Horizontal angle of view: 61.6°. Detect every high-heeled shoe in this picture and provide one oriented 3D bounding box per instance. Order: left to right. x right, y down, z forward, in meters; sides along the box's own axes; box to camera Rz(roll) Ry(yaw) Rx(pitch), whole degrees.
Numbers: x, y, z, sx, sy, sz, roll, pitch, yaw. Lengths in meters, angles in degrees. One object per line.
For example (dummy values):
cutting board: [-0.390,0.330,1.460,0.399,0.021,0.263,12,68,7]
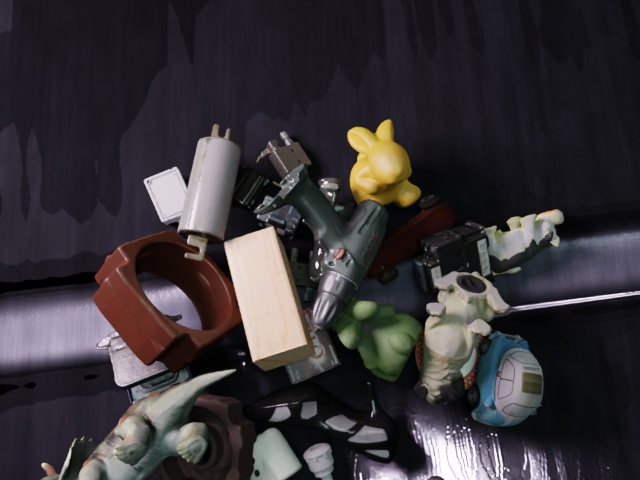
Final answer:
high-heeled shoe: [0.004,0.315,0.893,0.249,0.086,0.145,-9,95,1]

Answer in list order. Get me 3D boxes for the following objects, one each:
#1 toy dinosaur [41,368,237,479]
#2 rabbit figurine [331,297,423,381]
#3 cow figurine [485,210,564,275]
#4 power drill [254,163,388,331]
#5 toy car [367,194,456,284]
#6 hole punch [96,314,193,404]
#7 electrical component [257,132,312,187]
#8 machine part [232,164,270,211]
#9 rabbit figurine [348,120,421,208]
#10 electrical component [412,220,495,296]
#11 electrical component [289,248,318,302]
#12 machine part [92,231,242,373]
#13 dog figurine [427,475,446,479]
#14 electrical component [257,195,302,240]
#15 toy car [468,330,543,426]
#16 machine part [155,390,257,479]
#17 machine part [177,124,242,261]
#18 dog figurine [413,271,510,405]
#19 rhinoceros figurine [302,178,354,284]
toy dinosaur: [-0.272,0.301,0.789,0.405,0.192,0.131,-42,116,-3]
rabbit figurine: [0.073,0.152,0.899,0.170,0.159,0.121,27,87,16]
cow figurine: [0.376,0.003,0.983,0.167,0.068,0.098,-16,87,-5]
power drill: [-0.002,-0.003,0.844,0.207,0.086,0.232,41,68,-10]
toy car: [0.158,-0.002,0.973,0.202,0.053,0.089,-34,104,-9]
hole punch: [-0.279,0.198,0.887,0.142,0.092,0.116,-21,52,-11]
electrical component: [-0.065,-0.142,0.989,0.078,0.045,0.102,-35,86,-39]
machine part: [-0.168,-0.116,0.976,0.139,0.039,0.084,34,83,1]
rabbit figurine: [0.116,-0.127,0.935,0.122,0.173,0.162,-12,85,-3]
electrical component: [0.232,0.040,0.945,0.134,0.058,0.114,-19,109,-14]
electrical component: [-0.032,0.063,0.959,0.063,0.021,0.094,7,79,-3]
machine part: [-0.233,0.093,0.845,0.087,0.201,0.201,-42,86,24]
dog figurine: [0.234,0.482,0.860,0.219,0.108,0.191,3,81,0]
electrical component: [-0.070,-0.041,0.928,0.075,0.119,0.047,22,78,2]
toy car: [0.325,0.239,0.903,0.109,0.103,0.161,16,82,-20]
machine part: [-0.181,0.325,0.844,0.180,0.056,0.179,-4,80,24]
machine part: [-0.183,-0.082,0.903,0.079,0.079,0.243,9,73,-3]
dog figurine: [0.224,0.164,0.901,0.121,0.190,0.172,29,42,27]
rhinoceros figurine: [0.018,-0.013,0.939,0.112,0.073,0.190,10,78,-20]
